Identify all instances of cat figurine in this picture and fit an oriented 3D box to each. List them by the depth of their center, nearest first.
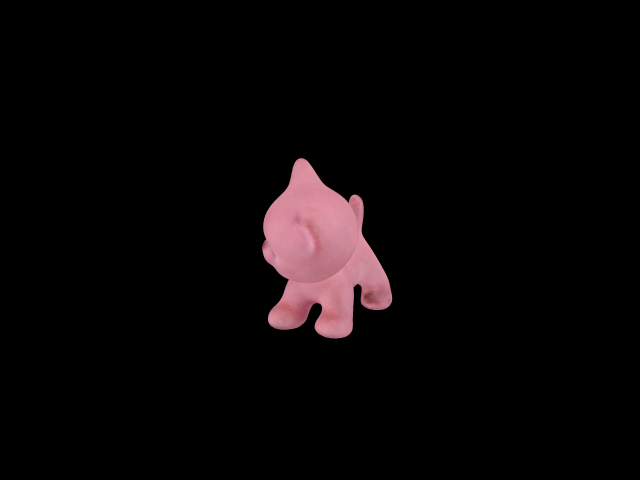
[{"bbox_3d":[0.004,0.001,0.400,0.067,0.118,0.128,7,15,27],"label":"cat figurine"}]
